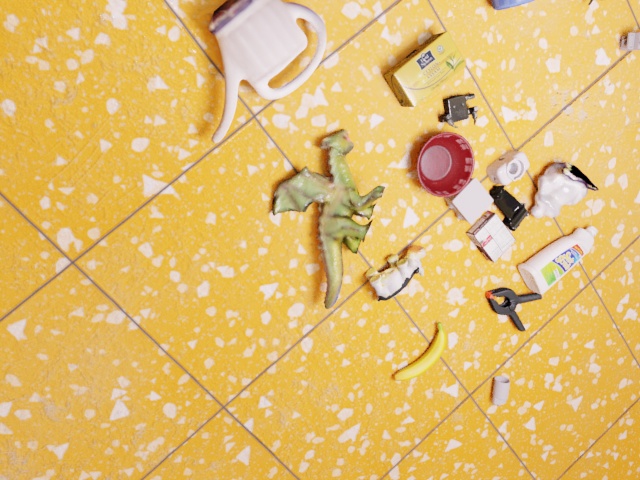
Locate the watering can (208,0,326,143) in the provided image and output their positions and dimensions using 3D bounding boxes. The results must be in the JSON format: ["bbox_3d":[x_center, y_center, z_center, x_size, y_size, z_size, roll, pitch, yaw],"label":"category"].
[{"bbox_3d":[-0.146,-0.381,1.072,0.349,0.105,0.222,-42,110,-6],"label":"watering can"}]

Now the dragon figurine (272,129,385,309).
[{"bbox_3d":[0.004,-0.061,1.209,0.242,0.122,0.410,23,92,-4],"label":"dragon figurine"}]

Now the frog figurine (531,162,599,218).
[{"bbox_3d":[0.642,-0.128,1.400,0.137,0.125,0.156,13,134,-28],"label":"frog figurine"}]
